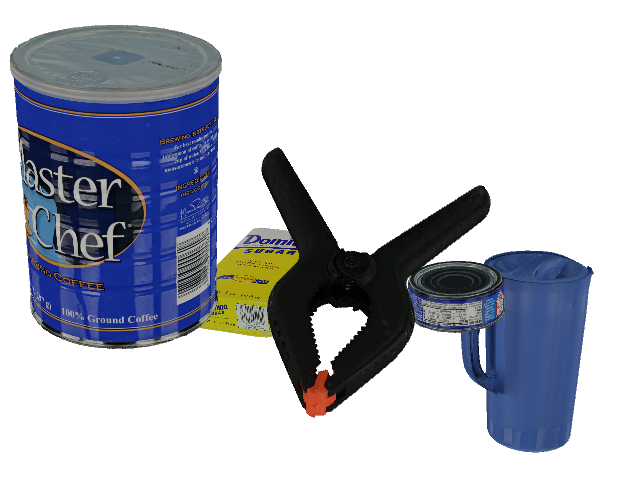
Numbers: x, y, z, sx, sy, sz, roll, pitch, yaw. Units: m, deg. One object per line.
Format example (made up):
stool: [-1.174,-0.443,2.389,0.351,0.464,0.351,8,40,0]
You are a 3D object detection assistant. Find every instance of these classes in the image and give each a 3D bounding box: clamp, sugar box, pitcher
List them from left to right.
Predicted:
sugar box: [-0.062,0.040,1.137,0.093,0.048,0.176,7,28,17]
clamp: [0.011,0.019,0.709,0.165,0.209,0.036,16,-39,12]
pitcher: [0.261,0.142,1.359,0.149,0.243,0.144,5,17,18]

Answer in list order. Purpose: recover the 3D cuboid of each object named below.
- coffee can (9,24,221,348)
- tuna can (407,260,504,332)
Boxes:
coffee can: [-0.104,-0.030,0.556,0.103,0.140,0.103,3,27,-2]
tuna can: [0.120,0.048,0.950,0.086,0.034,0.086,-4,21,1]
